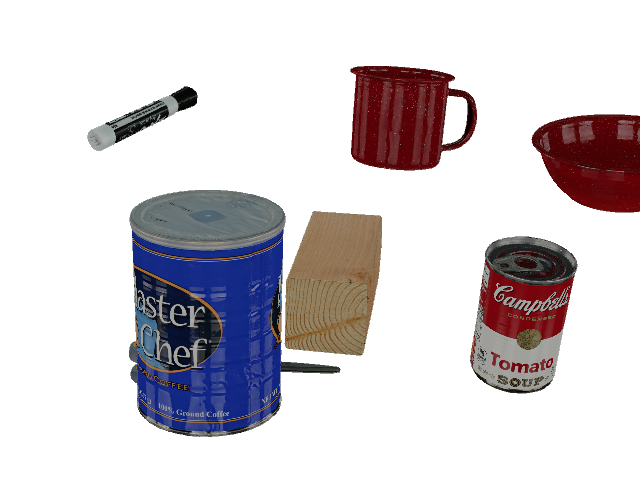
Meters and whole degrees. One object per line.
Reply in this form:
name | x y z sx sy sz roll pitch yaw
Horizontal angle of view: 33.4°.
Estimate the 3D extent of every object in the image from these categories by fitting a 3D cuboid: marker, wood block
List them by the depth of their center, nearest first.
marker | -0.150 -0.107 0.923 0.020 0.020 0.120 0 25 41
wood block | 0.019 0.045 1.257 0.091 0.090 0.206 5 23 6

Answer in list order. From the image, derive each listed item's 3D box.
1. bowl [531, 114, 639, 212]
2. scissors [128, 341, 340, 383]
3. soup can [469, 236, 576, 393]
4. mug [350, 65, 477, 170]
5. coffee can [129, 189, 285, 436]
bowl | 0.276 -0.068 0.987 0.162 0.055 0.162 -2 24 1
scissors | -0.088 0.122 0.997 0.202 0.016 0.096 8 17 10
soup can | 0.154 0.057 0.818 0.068 0.102 0.068 3 29 -2
mug | 0.082 -0.110 0.957 0.117 0.081 0.093 2 16 -7
coffee can | -0.076 0.047 0.729 0.103 0.140 0.103 2 20 -1
